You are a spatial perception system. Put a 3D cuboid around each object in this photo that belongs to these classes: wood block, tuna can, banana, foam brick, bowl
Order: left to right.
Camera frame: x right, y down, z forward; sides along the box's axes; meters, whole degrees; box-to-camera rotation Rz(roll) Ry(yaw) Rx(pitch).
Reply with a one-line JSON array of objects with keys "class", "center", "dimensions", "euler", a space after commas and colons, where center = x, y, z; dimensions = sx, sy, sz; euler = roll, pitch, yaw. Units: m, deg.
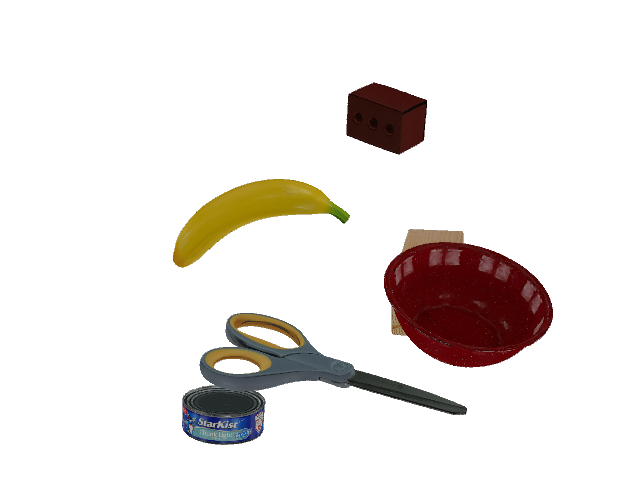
[{"class": "tuna can", "center": [-0.100, 0.180, 1.103], "dimensions": [0.086, 0.034, 0.086], "euler": [3, 12, -1]}, {"class": "banana", "center": [-0.074, -0.021, 1.061], "dimensions": [0.198, 0.069, 0.037], "euler": [-14, 21, 22]}, {"class": "foam brick", "center": [0.074, -0.139, 1.208], "dimensions": [0.078, 0.053, 0.051], "euler": [23, 36, 33]}, {"class": "wood block", "center": [0.166, 0.062, 1.631], "dimensions": [0.091, 0.090, 0.206], "euler": [3, 23, 11]}, {"class": "bowl", "center": [0.135, 0.070, 1.017], "dimensions": [0.162, 0.055, 0.162], "euler": [7, 35, -5]}]

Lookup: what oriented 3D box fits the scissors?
[{"class": "scissors", "center": [-0.004, 0.102, 0.769], "dimensions": [0.202, 0.016, 0.096], "euler": [24, 36, 36]}]
